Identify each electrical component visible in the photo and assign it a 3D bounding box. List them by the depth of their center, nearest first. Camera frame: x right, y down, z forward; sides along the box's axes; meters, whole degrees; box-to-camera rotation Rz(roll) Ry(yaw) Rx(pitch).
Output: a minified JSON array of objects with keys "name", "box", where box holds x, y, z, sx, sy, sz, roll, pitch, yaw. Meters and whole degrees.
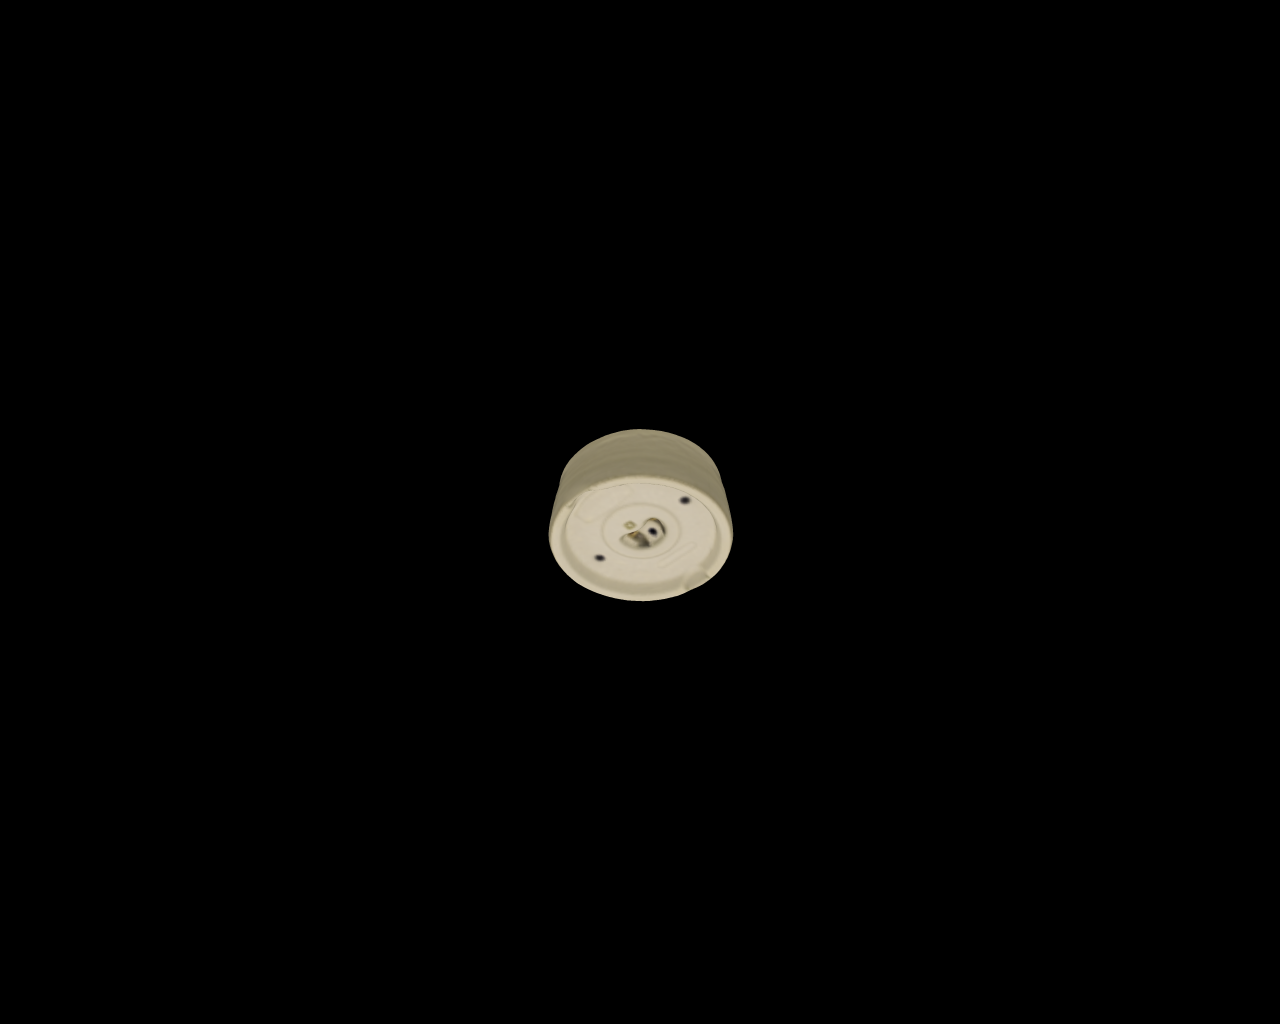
[{"name":"electrical component","box":[0.001,-0.003,0.650,0.108,0.108,0.060,0,44,0]}]
